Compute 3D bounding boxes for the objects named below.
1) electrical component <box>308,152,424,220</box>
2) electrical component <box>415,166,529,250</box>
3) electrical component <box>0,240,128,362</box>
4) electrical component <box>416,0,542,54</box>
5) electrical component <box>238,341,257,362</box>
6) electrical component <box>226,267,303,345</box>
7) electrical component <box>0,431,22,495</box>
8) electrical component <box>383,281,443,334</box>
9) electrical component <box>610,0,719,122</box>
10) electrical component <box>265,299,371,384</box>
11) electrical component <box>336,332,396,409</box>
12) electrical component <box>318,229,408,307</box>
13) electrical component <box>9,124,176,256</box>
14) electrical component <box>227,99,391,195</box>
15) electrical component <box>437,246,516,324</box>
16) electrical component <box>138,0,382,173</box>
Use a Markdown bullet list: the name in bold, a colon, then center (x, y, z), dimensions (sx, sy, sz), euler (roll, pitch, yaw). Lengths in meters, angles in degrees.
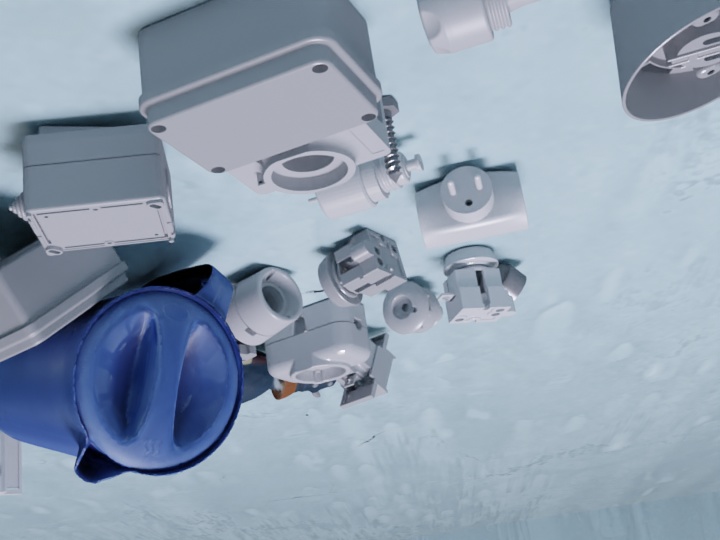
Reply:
- **electrical component**: center (0.004, -0.061, 0.721), dimensions (0.078, 0.040, 0.040), euler (-16, 158, 17)
- **electrical component**: center (0.079, -0.050, 0.775), dimensions (0.077, 0.043, 0.079), euler (-12, 158, 8)
- **electrical component**: center (-0.236, 0.019, 0.745), dimensions (0.109, 0.056, 0.108), euler (-22, -167, 32)
- **electrical component**: center (0.062, -0.137, 0.547), dimensions (0.062, 0.043, 0.043), euler (-15, 158, 12)
- **electrical component**: center (-0.139, 0.059, 0.951), dimensions (0.050, 0.055, 0.089), euler (13, 150, -43)
- **electrical component**: center (-0.081, 0.029, 0.901), dimensions (0.055, 0.055, 0.047), euler (14, 146, -44)
- **electrical component**: center (-0.365, 0.154, 1.018), dimensions (0.079, 0.121, 0.063), euler (5, 158, -31)
- **electrical component**: center (0.054, 0.037, 0.985), dimensions (0.048, 0.048, 0.062), euler (-21, 162, 29)
- **electrical component**: center (0.185, -0.129, 0.583), dimensions (0.099, 0.064, 0.099), euler (-7, 159, -3)
- **electrical component**: center (-0.041, 0.070, 1.011), dimensions (0.095, 0.059, 0.054), euler (-20, 156, 27)
- **electrical component**: center (-0.004, 0.092, 1.064), dimensions (0.042, 0.081, 0.064), euler (-26, 124, 35)
- **electrical component**: center (0.000, 0.000, 0.869), dimensions (0.055, 0.048, 0.066), euler (-29, 152, 26)
- **electrical component**: center (-0.164, -0.051, 0.654), dimensions (0.096, 0.061, 0.061), euler (-6, 159, -6)
- **electrical component**: center (-0.033, -0.081, 0.634), dimensions (0.089, 0.055, 0.050), euler (-16, 157, 19)
- **electrical component**: center (0.098, 0.013, 0.923), dimensions (0.066, 0.055, 0.048), euler (-2, 158, -17)
- **electrical component**: center (-0.053, -0.103, 0.571), dimensions (0.113, 0.057, 0.078), euler (-17, 157, 20)
